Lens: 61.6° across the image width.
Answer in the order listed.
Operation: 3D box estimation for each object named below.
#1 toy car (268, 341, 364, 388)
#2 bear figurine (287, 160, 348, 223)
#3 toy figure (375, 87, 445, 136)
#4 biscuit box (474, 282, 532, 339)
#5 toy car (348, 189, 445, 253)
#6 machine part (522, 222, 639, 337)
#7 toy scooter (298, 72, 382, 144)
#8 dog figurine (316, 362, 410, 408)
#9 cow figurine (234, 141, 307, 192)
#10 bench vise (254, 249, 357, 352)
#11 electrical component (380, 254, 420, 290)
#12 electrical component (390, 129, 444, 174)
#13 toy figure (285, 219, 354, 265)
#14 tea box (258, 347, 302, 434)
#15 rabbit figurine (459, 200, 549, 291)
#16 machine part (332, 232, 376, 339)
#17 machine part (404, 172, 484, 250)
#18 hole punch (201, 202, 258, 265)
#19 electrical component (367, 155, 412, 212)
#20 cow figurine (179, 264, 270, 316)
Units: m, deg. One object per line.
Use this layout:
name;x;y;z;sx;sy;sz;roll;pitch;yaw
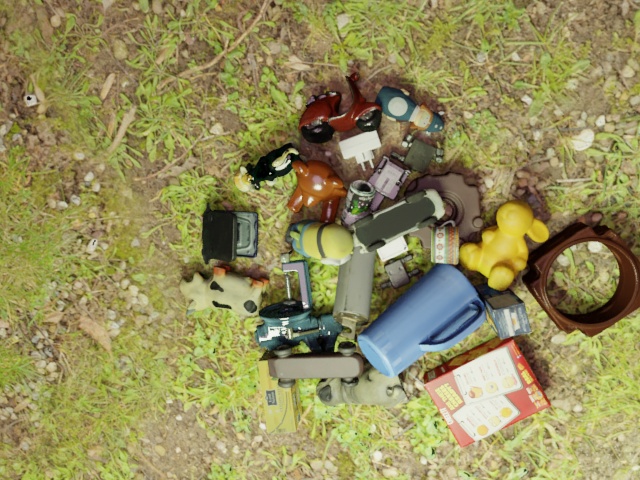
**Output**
toy car;-0.009;0.260;1.123;0.202;0.053;0.089;-5;103;12
bear figurine;-0.008;-0.097;1.101;0.120;0.196;0.131;21;100;1
toy figure;0.190;-0.267;1.126;0.154;0.058;0.064;28;141;3
biscuit box;0.359;0.134;1.074;0.059;0.203;0.062;-15;96;7
toy car;0.156;-0.039;1.101;0.202;0.056;0.073;-25;92;9
machine part;0.543;0.081;1.104;0.201;0.087;0.201;-37;92;10
toy scooter;0.039;-0.282;1.132;0.184;0.075;0.135;-8;76;19
dog figurine;0.083;0.324;1.156;0.191;0.172;0.121;-23;83;3
cow figurine;-0.114;-0.150;1.158;0.167;0.098;0.068;-28;98;9
bench vise;-0.039;0.142;1.174;0.224;0.129;0.240;-6;99;3
electrical component;0.170;0.072;1.185;0.094;0.021;0.063;-26;92;10
electrical component;0.210;-0.184;1.137;0.102;0.045;0.078;32;98;3
toy figure;-0.005;-0.002;1.125;0.082;0.180;0.089;-37;125;-23
tea box;-0.088;0.335;1.213;0.068;0.098;0.169;-7;94;7
rabbit figurine;0.384;-0.004;1.074;0.162;0.122;0.173;-16;129;-27
machine part;0.074;0.090;1.130;0.079;0.079;0.243;4;59;7
machine part;0.259;-0.061;1.140;0.179;0.056;0.179;1;96;8
hole punch;-0.201;-0.012;1.202;0.116;0.092;0.142;8;102;37
electrical component;0.136;-0.116;1.155;0.075;0.048;0.119;36;98;3
cow figurine;-0.224;0.121;1.215;0.195;0.085;0.127;16;92;5
